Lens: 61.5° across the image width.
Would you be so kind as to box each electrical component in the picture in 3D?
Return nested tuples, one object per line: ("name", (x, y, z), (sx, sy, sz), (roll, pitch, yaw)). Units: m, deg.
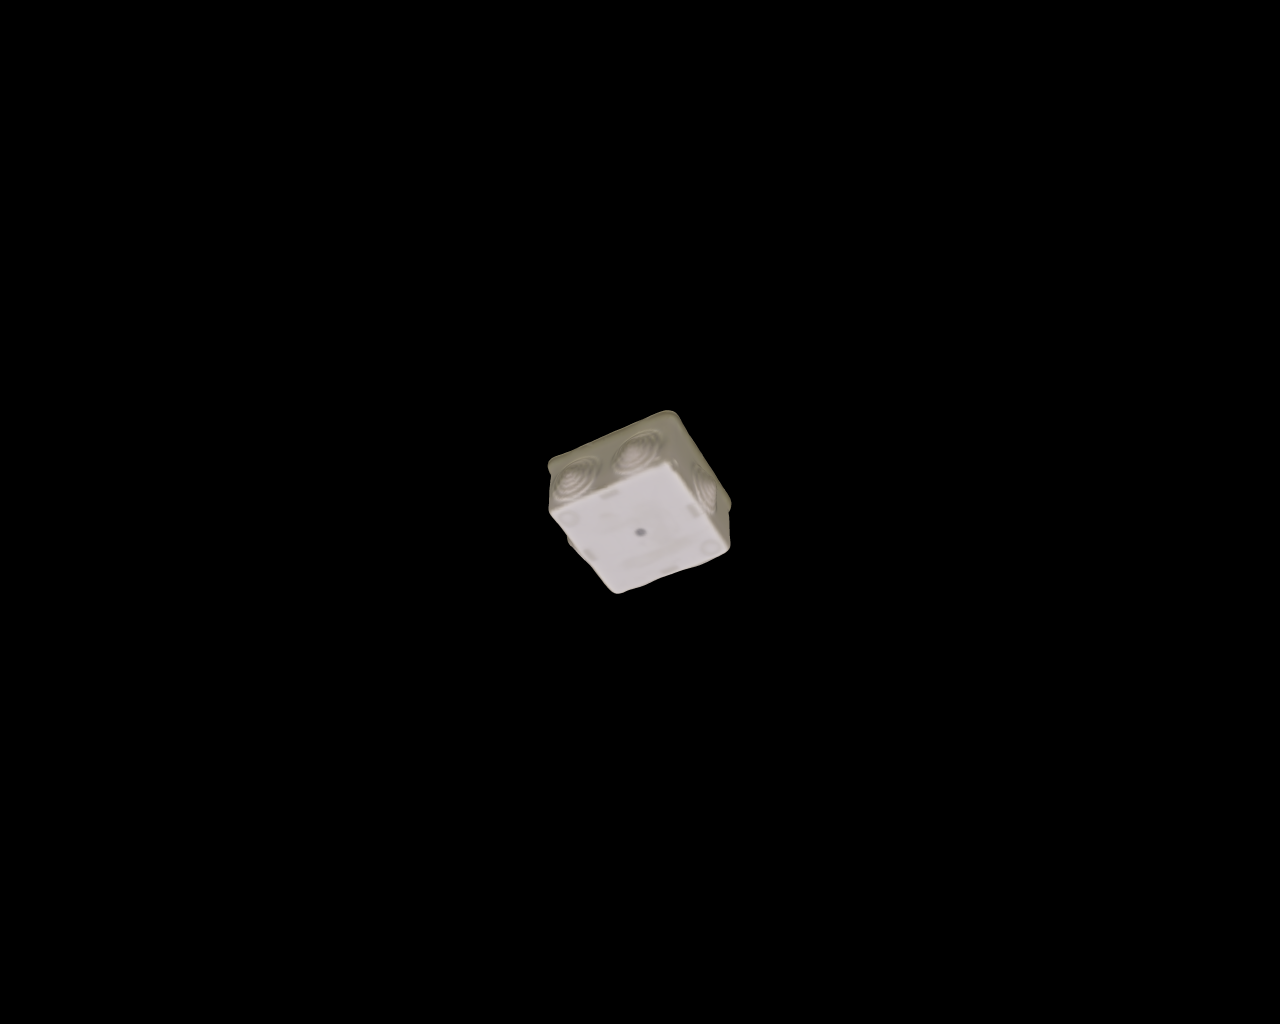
("electrical component", (0.001, -0.003, 0.650), (0.099, 0.099, 0.048), (-22, 38, 18))
